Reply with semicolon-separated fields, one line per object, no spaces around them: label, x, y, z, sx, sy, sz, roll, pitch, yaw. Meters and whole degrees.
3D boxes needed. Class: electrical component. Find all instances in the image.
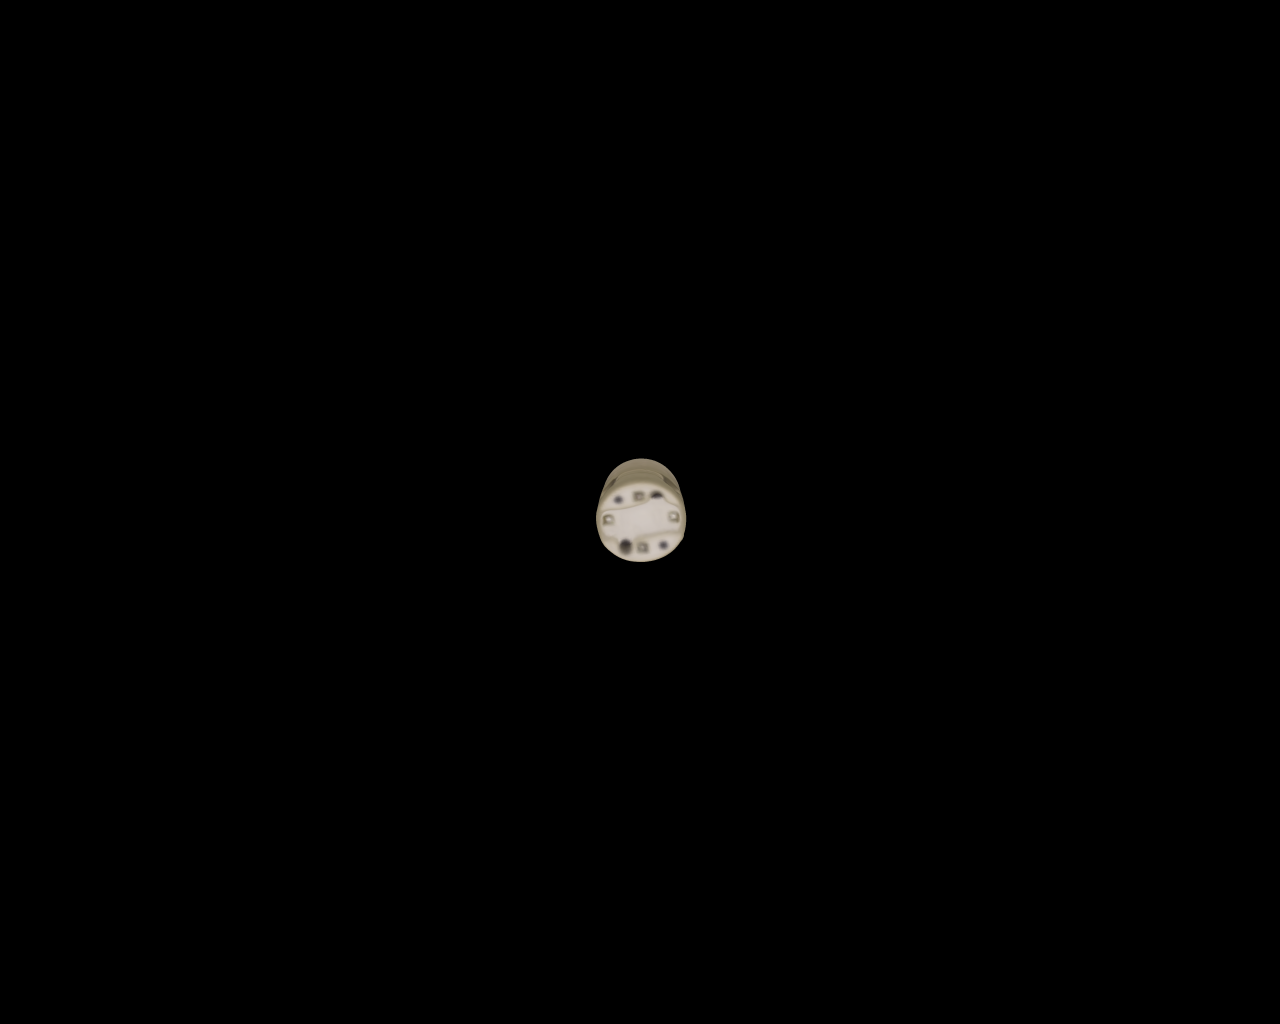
electrical component;0.001;-0.003;0.650;0.055;0.055;0.047;0;23;0
